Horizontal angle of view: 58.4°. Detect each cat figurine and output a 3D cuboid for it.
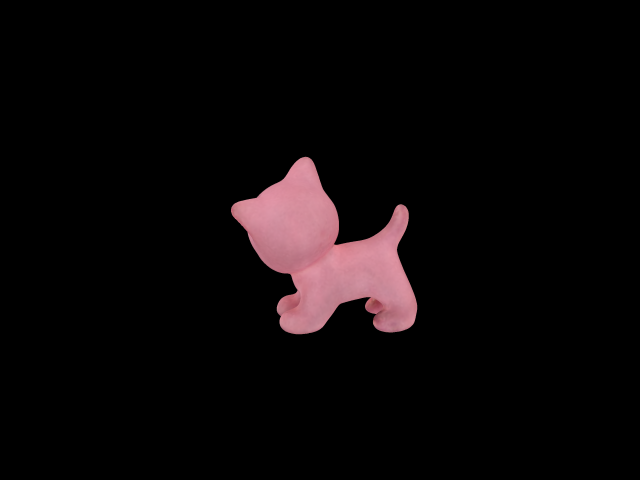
[{"bbox_3d":[0.004,0.001,0.400,0.128,0.118,0.067,-1,9,-7],"label":"cat figurine"}]
